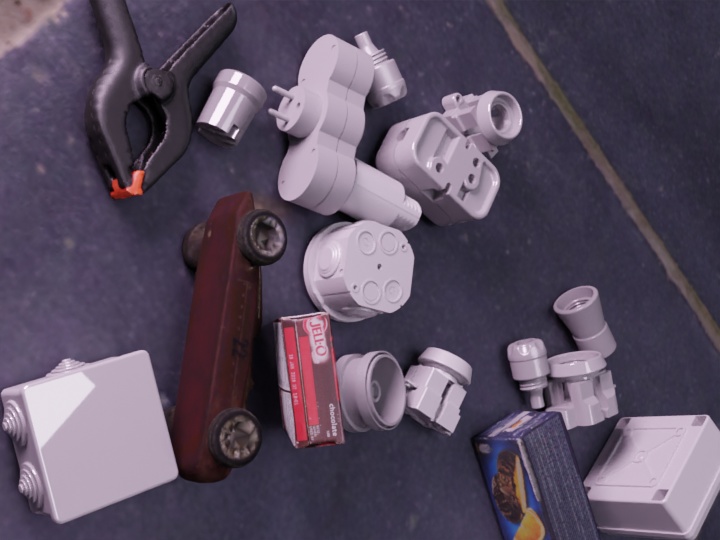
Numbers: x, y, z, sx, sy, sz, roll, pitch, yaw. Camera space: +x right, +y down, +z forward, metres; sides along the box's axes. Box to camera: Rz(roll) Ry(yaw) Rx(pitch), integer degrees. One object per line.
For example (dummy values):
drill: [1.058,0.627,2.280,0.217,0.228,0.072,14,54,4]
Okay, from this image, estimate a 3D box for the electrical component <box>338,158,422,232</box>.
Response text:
electrical component: [0.014,-0.056,0.871,0.081,0.043,0.043,26,69,-33]

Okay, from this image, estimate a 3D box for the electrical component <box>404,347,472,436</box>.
electrical component: [0.062,0.098,0.889,0.066,0.048,0.055,37,71,-29]

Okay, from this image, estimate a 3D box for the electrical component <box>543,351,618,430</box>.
electrical component: [0.201,0.108,0.988,0.078,0.058,0.057,-15,97,-38]

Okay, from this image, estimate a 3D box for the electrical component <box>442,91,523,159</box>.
electrical component: [0.109,-0.130,0.947,0.048,0.055,0.066,-46,112,-32]

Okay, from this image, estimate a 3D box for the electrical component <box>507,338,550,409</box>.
electrical component: [0.154,0.094,0.968,0.035,0.035,0.061,-17,97,-38]

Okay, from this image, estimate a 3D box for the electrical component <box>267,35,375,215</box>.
electrical component: [-0.039,-0.118,0.830,0.074,0.052,0.138,20,72,-35]

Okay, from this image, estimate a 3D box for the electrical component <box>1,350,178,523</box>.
electrical component: [-0.176,0.106,0.697,0.100,0.048,0.099,-16,94,-38]

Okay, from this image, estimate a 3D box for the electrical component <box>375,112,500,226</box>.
electrical component: [0.062,-0.082,0.901,0.095,0.059,0.053,40,62,-28]

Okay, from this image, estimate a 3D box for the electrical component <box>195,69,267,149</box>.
electrical component: [-0.096,-0.118,0.795,0.040,0.040,0.046,36,69,-29]

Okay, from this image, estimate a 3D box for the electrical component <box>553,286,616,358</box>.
electrical component: [0.216,0.053,1.018,0.044,0.044,0.065,-44,115,-33]

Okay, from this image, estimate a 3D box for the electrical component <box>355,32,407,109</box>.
electrical component: [0.013,-0.167,0.889,0.035,0.035,0.061,-32,102,-36]

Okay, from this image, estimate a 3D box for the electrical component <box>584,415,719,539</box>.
electrical component: [0.275,0.192,1.004,0.056,0.109,0.108,51,57,-18]

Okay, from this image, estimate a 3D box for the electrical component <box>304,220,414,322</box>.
electrical component: [0.000,0.000,0.847,0.080,0.051,0.080,6,81,-38]
